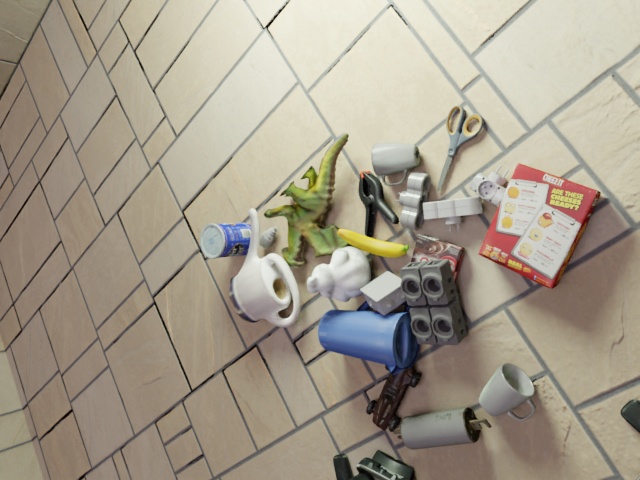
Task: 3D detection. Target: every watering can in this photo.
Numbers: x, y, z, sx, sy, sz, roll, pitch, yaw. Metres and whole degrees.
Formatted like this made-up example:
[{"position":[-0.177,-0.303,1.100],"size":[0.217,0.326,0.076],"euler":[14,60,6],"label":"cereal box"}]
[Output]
[{"position":[-0.179,0.101,1.497],"size":[0.221,0.105,0.350],"euler":[-31,80,32],"label":"watering can"}]

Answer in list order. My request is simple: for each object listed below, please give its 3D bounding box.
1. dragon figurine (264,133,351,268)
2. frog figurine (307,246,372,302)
[{"position":[0.004,-0.070,1.396],"size":[0.243,0.124,0.404],"euler":[50,120,5],"label":"dragon figurine"},{"position":[0.048,0.088,1.299],"size":[0.124,0.160,0.136],"euler":[23,112,47],"label":"frog figurine"}]
